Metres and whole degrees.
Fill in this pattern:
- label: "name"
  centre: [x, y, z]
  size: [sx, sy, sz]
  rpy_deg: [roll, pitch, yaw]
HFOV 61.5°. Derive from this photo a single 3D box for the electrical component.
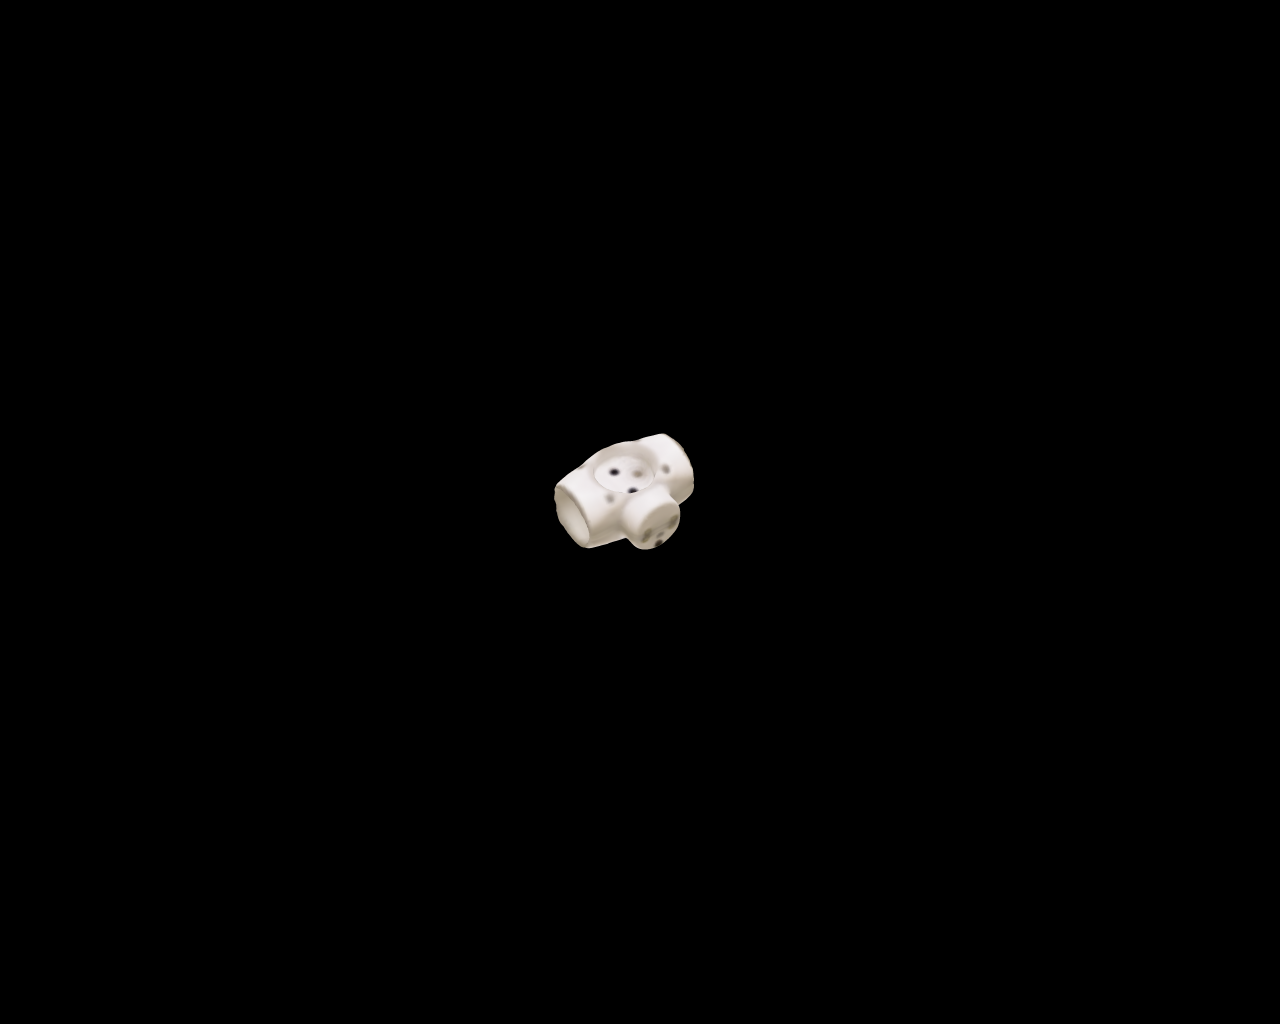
- label: "electrical component"
  centre: [0.001, -0.003, 0.650]
  size: [0.077, 0.044, 0.079]
  rpy_deg: [-27, 53, -22]
